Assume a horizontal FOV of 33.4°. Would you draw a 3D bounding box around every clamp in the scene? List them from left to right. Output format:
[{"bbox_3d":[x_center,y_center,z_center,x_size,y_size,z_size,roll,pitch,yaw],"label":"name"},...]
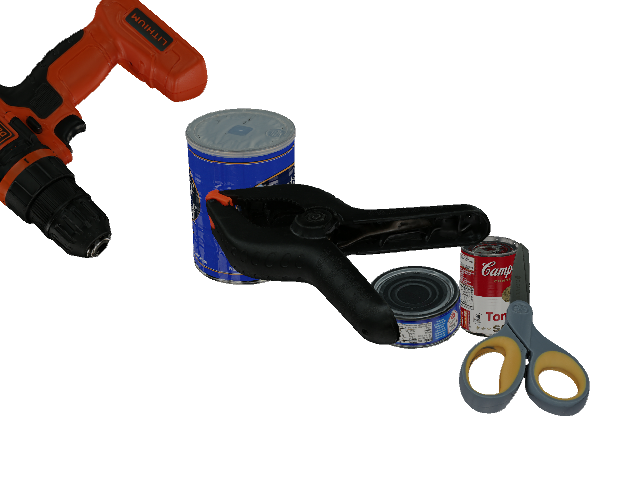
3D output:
[{"bbox_3d":[0.000,0.007,0.613,0.172,0.039,0.120,7,30,25],"label":"clamp"}]

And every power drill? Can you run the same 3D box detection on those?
[{"bbox_3d":[-0.177,-0.095,0.809,0.187,0.184,0.057,-42,-13,-26],"label":"power drill"}]

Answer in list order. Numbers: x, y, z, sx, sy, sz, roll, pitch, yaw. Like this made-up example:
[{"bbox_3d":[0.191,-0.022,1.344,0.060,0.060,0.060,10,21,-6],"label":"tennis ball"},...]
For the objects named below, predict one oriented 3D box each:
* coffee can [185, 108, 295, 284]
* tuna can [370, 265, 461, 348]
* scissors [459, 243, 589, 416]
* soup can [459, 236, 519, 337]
[{"bbox_3d":[-0.074,-0.043,1.027,0.103,0.140,0.103,0,29,0],"label":"coffee can"},{"bbox_3d":[0.085,0.059,0.969,0.086,0.034,0.086,-4,32,2],"label":"tuna can"},{"bbox_3d":[0.162,0.064,0.778,0.096,0.016,0.201,17,36,20],"label":"scissors"},{"bbox_3d":[0.196,0.053,1.241,0.068,0.102,0.068,-1,17,0],"label":"soup can"}]
